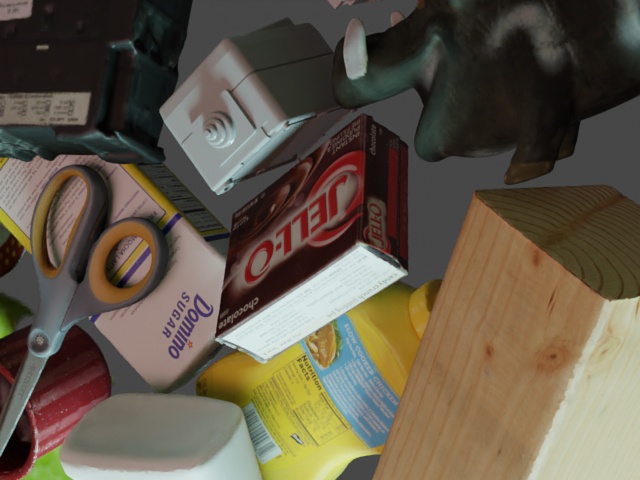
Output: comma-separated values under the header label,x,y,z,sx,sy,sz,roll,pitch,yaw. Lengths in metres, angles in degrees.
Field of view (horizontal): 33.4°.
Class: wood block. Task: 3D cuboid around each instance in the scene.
label,x,y,z,sx,sy,sz,roll,pitch,yaw
wood block,0.098,0.086,0.502,0.090,0.090,0.206,46,130,45

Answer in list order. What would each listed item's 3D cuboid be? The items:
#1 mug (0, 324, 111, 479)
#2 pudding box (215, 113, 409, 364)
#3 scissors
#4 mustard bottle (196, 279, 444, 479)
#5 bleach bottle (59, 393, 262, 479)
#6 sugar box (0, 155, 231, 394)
label,x,y,z,sx,sy,sz,roll,pitch,yaw
mug,-0.205,0.101,0.720,0.117,0.081,0.093,5,109,31
pudding box,-0.004,0.001,0.553,0.039,0.090,0.114,31,132,-26
scissors,-0.144,0.057,0.627,0.096,0.016,0.202,16,103,18
mustard bottle,0.018,0.073,0.583,0.192,0.058,0.096,-37,81,36
bleach bottle,-0.065,0.210,0.621,0.103,0.068,0.251,0,117,25
sugar box,-0.118,-0.002,0.644,0.176,0.048,0.093,45,109,9
